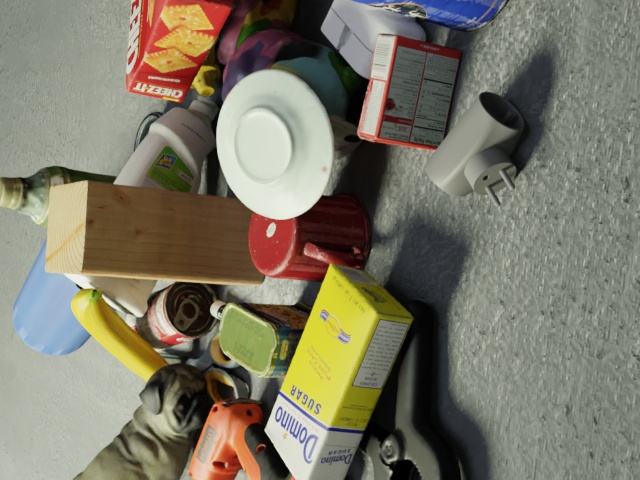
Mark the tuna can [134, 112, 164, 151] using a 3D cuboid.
[{"bbox_3d":[-0.192,-0.112,1.292,0.086,0.033,0.086,-11,77,53],"label":"tuna can"}]

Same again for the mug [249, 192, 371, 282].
[{"bbox_3d":[-0.006,0.001,0.984,0.117,0.081,0.093,34,112,50],"label":"mug"}]

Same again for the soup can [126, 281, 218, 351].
[{"bbox_3d":[-0.168,0.086,1.204,0.102,0.068,0.068,-23,67,51],"label":"soup can"}]

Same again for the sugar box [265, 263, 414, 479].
[{"bbox_3d":[0.012,0.119,0.926,0.093,0.048,0.176,45,117,55],"label":"sugar box"}]

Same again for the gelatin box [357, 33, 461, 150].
[{"bbox_3d":[0.075,-0.123,0.898,0.030,0.073,0.089,23,105,54],"label":"gelatin box"}]

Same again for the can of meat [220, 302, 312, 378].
[{"bbox_3d":[-0.036,0.094,1.011,0.102,0.083,0.057,23,104,52],"label":"can of meat"}]

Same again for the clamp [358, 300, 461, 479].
[{"bbox_3d":[0.074,0.166,0.890,0.165,0.036,0.210,-58,40,32],"label":"clamp"}]

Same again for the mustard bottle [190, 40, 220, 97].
[{"bbox_3d":[-0.152,-0.244,1.235,0.096,0.058,0.192,-43,53,37],"label":"mustard bottle"}]

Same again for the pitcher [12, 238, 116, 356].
[{"bbox_3d":[-0.299,0.041,1.354,0.243,0.148,0.145,-46,66,44],"label":"pitcher"}]

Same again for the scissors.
[{"bbox_3d":[-0.133,0.126,1.193,0.202,0.016,0.096,28,110,51],"label":"scissors"}]

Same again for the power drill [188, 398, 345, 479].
[{"bbox_3d":[-0.059,0.259,1.044,0.188,0.057,0.184,40,114,45],"label":"power drill"}]

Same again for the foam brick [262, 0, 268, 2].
[{"bbox_3d":[-0.091,-0.263,1.161,0.078,0.051,0.053,-35,59,46],"label":"foam brick"}]

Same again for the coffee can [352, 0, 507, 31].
[{"bbox_3d":[0.075,-0.231,0.855,0.103,0.140,0.103,-11,77,53],"label":"coffee can"}]

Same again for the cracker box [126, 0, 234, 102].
[{"bbox_3d":[-0.142,-0.260,1.081,0.214,0.072,0.164,140,135,-63],"label":"cracker box"}]

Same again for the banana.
[{"bbox_3d":[-0.216,0.108,1.160,0.037,0.197,0.070,-47,46,-13],"label":"banana"}]

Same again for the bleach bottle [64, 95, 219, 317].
[{"bbox_3d":[-0.180,-0.046,1.188,0.068,0.102,0.250,8,65,53],"label":"bleach bottle"}]

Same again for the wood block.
[{"bbox_3d":[-0.165,-0.003,1.095,0.091,0.205,0.090,-1,85,53],"label":"wood block"}]

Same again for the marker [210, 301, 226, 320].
[{"bbox_3d":[-0.079,0.089,1.123,0.121,0.020,0.020,22,103,53],"label":"marker"}]
